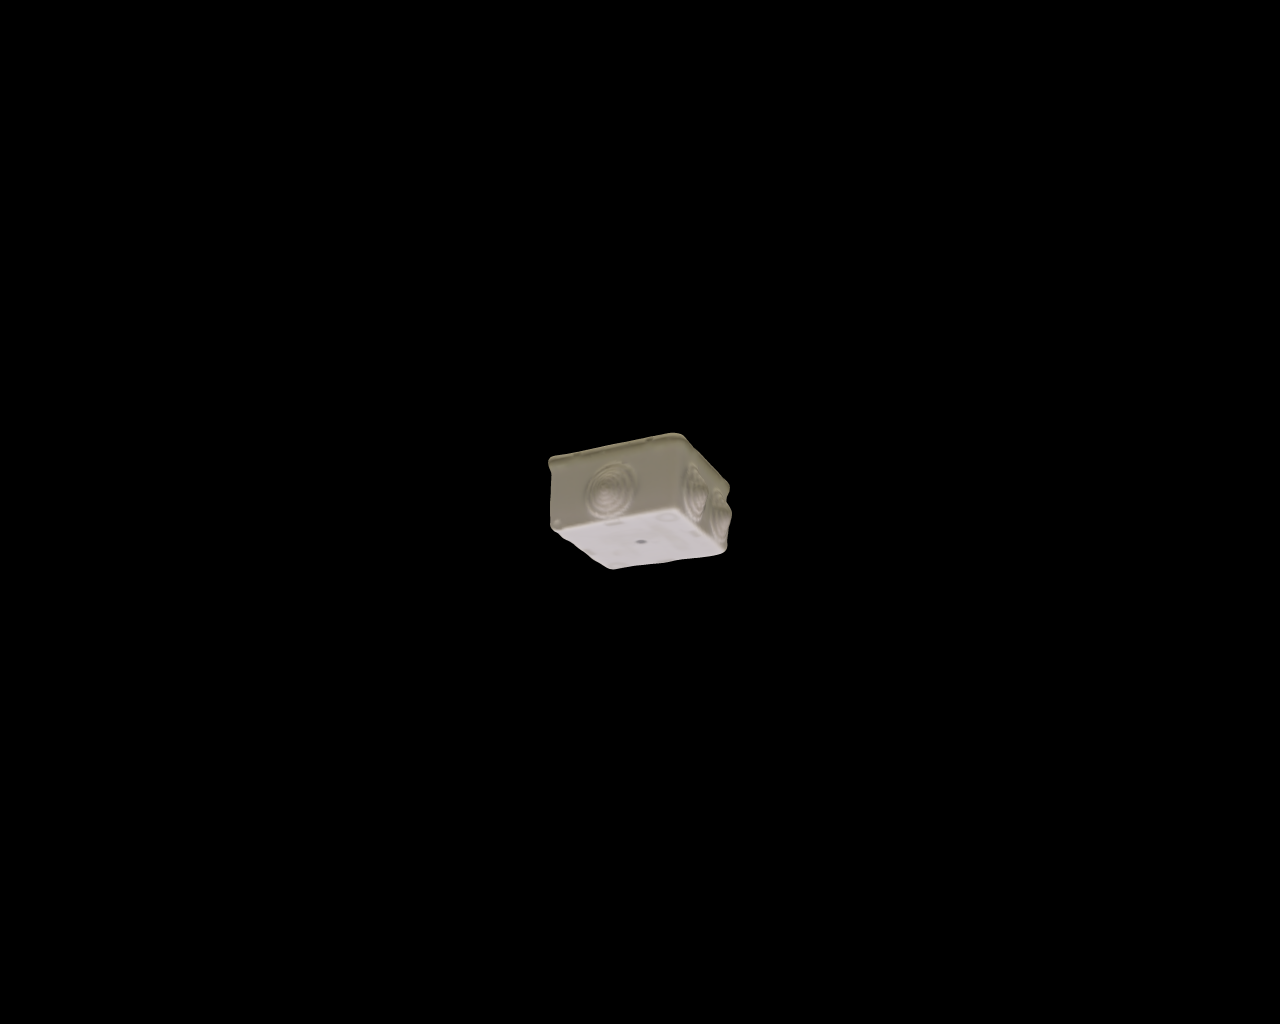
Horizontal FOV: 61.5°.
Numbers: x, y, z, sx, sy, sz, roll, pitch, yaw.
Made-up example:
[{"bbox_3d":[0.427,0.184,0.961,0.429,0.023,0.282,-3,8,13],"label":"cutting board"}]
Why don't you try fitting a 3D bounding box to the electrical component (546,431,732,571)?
[{"bbox_3d":[0.001,-0.003,0.650,0.100,0.048,0.099,-9,-24,22],"label":"electrical component"}]
